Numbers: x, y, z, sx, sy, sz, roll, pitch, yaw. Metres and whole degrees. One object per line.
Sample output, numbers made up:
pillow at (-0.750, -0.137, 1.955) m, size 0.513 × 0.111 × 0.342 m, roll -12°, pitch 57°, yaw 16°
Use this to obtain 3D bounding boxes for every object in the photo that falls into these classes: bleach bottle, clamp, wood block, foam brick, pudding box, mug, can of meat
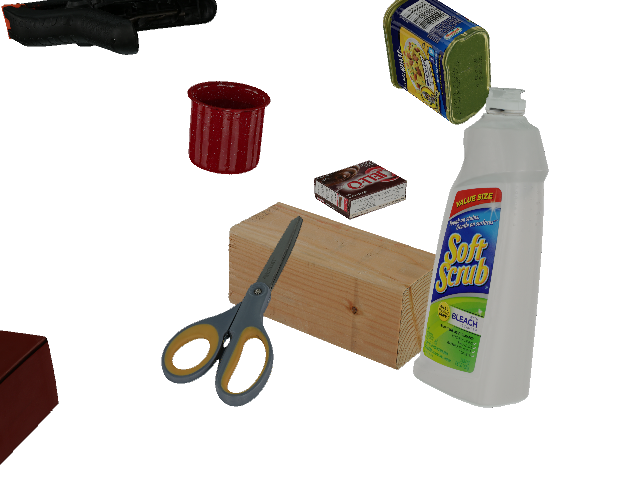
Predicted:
bleach bottle at (0.134, 0.002, 0.869) m, size 0.067 × 0.251 × 0.103 m, roll -4°, pitch 14°, yaw -34°
clamp at (-0.168, -0.172, 0.828) m, size 0.172 × 0.039 × 0.120 m, roll 13°, pitch 23°, yaw 33°
wood block at (0.014, 0.042, 1.078) m, size 0.206 × 0.091 × 0.090 m, roll 20°, pitch 31°, yaw 30°
foam brick at (-0.209, 0.098, 0.668) m, size 0.053 × 0.051 × 0.078 m, roll 6°, pitch 29°, yaw 21°
pudding box at (0.060, -0.077, 1.613) m, size 0.113 × 0.039 × 0.090 m, roll -22°, pitch 35°, yaw -30°
mug at (-0.104, -0.132, 1.219) m, size 0.093 × 0.081 × 0.117 m, roll 13°, pitch 27°, yaw 10°
can of meat at (0.109, -0.167, 0.975) m, size 0.057 × 0.102 × 0.084 m, roll -34°, pitch 51°, yaw -17°

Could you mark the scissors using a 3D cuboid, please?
scissors at (-0.070, 0.050, 0.863) m, size 0.096 × 0.016 × 0.201 m, roll -1°, pitch 44°, yaw 7°
